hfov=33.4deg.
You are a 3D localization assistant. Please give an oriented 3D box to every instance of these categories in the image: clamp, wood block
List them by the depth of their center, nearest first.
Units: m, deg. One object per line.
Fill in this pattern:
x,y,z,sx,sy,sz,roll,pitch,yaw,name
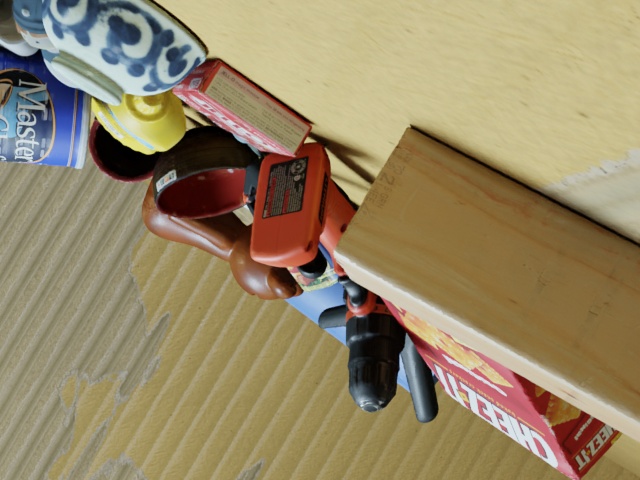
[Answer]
0.122,0.028,0.629,0.206,0.090,0.090,30,174,13,wood block
-0.039,-0.043,0.956,0.039,0.120,0.172,-11,-161,-19,clamp
0.085,0.085,1.058,0.165,0.036,0.210,46,143,14,clamp

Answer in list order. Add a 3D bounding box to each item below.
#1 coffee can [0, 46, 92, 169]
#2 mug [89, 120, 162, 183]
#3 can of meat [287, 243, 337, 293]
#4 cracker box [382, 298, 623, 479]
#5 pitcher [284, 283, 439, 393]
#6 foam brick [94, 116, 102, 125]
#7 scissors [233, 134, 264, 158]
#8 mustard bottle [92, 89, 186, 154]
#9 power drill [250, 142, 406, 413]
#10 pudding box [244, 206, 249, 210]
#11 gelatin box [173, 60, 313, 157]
-0.276,-0.119,0.938,0.140,0.103,0.103,3,-177,-17,coffee can
-0.204,-0.113,1.240,0.117,0.093,0.081,-6,-178,-2,mug
-0.007,0.001,1.070,0.084,0.057,0.102,53,155,-9,can of meat
0.124,0.071,0.806,0.164,0.072,0.213,33,163,48,cracker box
0.059,0.061,1.222,0.243,0.149,0.144,32,-168,13,pitcher
-0.194,-0.131,1.120,0.053,0.051,0.078,32,176,-29,foam brick
-0.084,-0.106,0.932,0.096,0.016,0.202,32,175,-4,scissors
-0.166,-0.124,0.972,0.096,0.058,0.192,50,170,-13,mustard bottle
0.015,0.025,0.851,0.057,0.184,0.187,-12,145,25,power drill
-0.104,-0.072,1.271,0.113,0.039,0.090,33,176,-4,pudding box
-0.059,-0.097,0.787,0.089,0.030,0.073,32,175,-24,gelatin box
